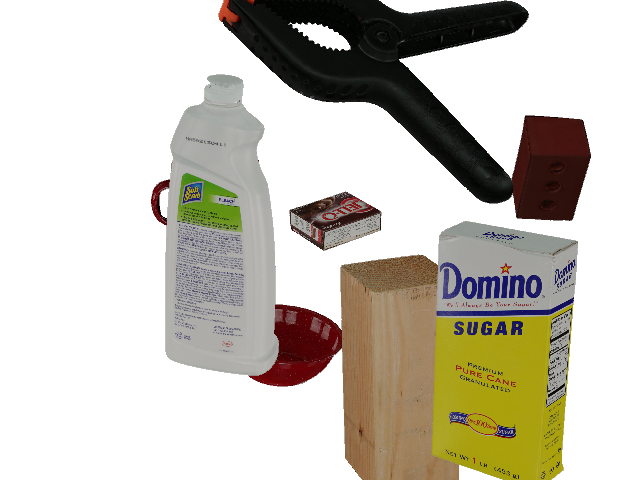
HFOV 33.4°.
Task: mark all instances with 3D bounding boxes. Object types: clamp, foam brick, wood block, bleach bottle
[{"bbox_3d":[0.038,-0.110,0.675,0.209,0.164,0.036,12,-34,-13],"label":"clamp"},{"bbox_3d":[0.201,-0.063,0.937,0.053,0.051,0.078,3,-44,1],"label":"foam brick"},{"bbox_3d":[0.076,0.128,1.027,0.090,0.206,0.091,-7,18,-18],"label":"wood block"},{"bbox_3d":[-0.079,-0.013,0.902,0.102,0.251,0.068,8,23,7],"label":"bleach bottle"}]

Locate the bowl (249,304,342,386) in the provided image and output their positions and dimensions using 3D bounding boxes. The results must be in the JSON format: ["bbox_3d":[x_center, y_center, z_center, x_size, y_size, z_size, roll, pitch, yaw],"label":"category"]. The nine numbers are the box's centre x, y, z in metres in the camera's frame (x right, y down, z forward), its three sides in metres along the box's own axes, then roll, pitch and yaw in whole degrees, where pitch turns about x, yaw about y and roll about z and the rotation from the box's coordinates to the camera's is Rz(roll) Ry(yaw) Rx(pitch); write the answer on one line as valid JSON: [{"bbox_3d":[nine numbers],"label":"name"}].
[{"bbox_3d":[-0.052,0.140,1.362,0.162,0.055,0.162,5,22,-2],"label":"bowl"}]

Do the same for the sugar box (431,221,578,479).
[{"bbox_3d":[0.129,0.081,0.764,0.093,0.176,0.048,11,21,37],"label":"sugar box"}]

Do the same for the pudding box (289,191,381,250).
[{"bbox_3d":[0.023,-0.031,1.625,0.113,0.039,0.090,-22,33,-30],"label":"pudding box"}]

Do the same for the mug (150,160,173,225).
[{"bbox_3d":[-0.123,-0.044,1.139,0.117,0.081,0.093,-11,33,-19],"label":"mug"}]
